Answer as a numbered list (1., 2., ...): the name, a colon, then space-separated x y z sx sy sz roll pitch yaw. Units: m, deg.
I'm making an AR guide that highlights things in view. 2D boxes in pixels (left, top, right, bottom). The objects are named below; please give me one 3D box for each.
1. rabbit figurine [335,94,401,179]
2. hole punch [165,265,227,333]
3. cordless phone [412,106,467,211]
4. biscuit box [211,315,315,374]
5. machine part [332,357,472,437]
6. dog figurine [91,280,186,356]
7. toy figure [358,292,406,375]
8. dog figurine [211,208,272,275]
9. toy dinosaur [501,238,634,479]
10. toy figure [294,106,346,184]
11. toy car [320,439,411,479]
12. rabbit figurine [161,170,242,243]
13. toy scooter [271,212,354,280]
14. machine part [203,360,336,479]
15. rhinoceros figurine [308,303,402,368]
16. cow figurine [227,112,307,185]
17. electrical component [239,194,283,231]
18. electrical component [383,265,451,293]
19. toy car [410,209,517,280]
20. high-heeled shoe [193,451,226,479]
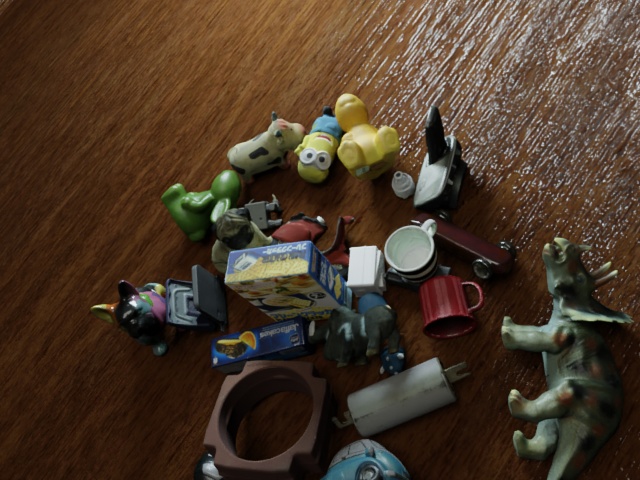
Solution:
1. rabbit figurine: 0.091 -0.220 1.115 0.122 0.162 0.173 -27 78 11
2. hole punch: -0.256 0.128 1.113 0.092 0.115 0.142 -26 53 15
3. cordless phone: 0.215 -0.148 1.004 0.089 0.184 0.146 11 69 24
4. biscuit box: -0.111 0.205 1.041 0.203 0.059 0.063 -17 59 15
5. machine part: 0.135 0.261 0.890 0.243 0.079 0.079 -27 56 10
6. dog figurine: -0.376 0.138 1.102 0.108 0.219 0.192 -41 56 -4
7. toy figure: 0.116 0.167 0.960 0.058 0.064 0.154 -9 59 -23
8. dog figurine: -0.189 0.003 1.104 0.172 0.190 0.121 -18 58 17
9. toy dinosaur: 0.375 0.207 0.793 0.192 0.131 0.405 -8 67 21
10. toy figure: 0.008 -0.208 1.193 0.082 0.089 0.180 6 59 23
11. toy car: 0.069 0.375 0.855 0.162 0.109 0.103 -27 32 23
12. rabbit figurine: -0.249 -0.085 1.219 0.170 0.121 0.159 -36 62 7
13. toy scooter: -0.002 -0.003 1.084 0.184 0.075 0.135 23 78 16
14. machine part: -0.081 0.313 0.924 0.202 0.087 0.201 -5 44 20
15. rhinoceros figurine: 0.052 0.164 0.935 0.190 0.073 0.112 -23 71 45
16. cow figurine: -0.120 -0.212 1.225 0.195 0.127 0.085 -20 61 16
17. electrical component: -0.132 -0.059 1.202 0.102 0.045 0.078 -14 88 20
18. electrical component: 0.185 0.057 0.992 0.119 0.047 0.075 9 69 27
19. toy car: 0.254 0.007 0.974 0.202 0.053 0.089 30 50 34
20. high-heeled shoe: -0.105 0.430 0.933 0.249 0.086 0.145 2 33 7
